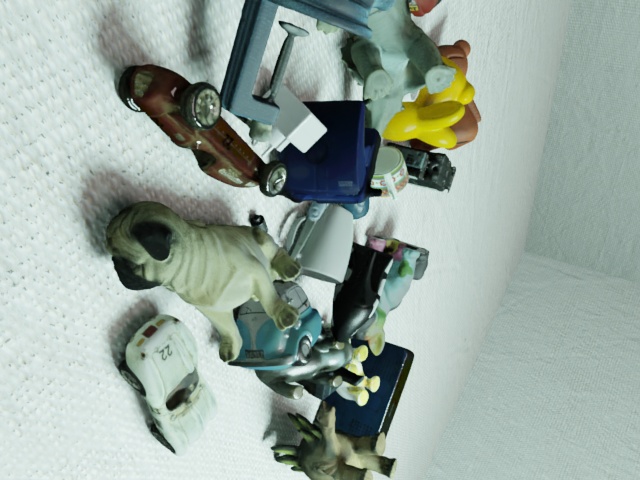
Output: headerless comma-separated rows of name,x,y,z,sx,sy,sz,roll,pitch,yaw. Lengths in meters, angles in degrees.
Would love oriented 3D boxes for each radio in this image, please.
radio,0.085,0.304,1.062,0.229,0.131,0.073,-68,154,-8

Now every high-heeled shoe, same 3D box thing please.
high-heeled shoe,0.057,0.080,0.871,0.248,0.086,0.145,17,94,-87

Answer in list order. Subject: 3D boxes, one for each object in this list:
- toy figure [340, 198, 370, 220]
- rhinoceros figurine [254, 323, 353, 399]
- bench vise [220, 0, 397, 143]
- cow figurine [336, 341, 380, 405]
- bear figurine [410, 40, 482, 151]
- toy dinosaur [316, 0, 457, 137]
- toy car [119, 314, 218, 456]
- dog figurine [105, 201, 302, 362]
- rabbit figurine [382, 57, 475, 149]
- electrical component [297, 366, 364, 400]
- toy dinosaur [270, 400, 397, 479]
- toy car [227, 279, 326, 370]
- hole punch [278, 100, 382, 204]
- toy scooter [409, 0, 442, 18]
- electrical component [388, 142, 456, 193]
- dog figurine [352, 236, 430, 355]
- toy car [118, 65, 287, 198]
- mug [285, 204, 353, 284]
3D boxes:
toy figure,0.041,-0.104,0.789,0.058,0.064,0.154,-51,137,-43
rhinoceros figurine,-0.017,0.178,0.813,0.190,0.112,0.073,-8,95,-47
bench vise,-0.043,-0.206,0.475,0.223,0.129,0.240,5,117,-33
cow figurine,0.038,0.219,0.981,0.068,0.098,0.167,-44,124,-36
bear figurine,0.235,-0.275,1.038,0.120,0.132,0.195,-14,90,-22
toy dinosaur,0.050,-0.287,0.637,0.404,0.131,0.192,57,11,-42
toy car,-0.158,0.164,0.588,0.073,0.056,0.201,-48,145,-39
dog figurine,-0.119,0.006,0.545,0.121,0.172,0.190,-37,122,6
rabbit figurine,0.166,-0.216,0.900,0.173,0.162,0.121,-37,153,-23
electrical component,0.012,0.225,0.886,0.075,0.119,0.047,-21,124,-61
toy dinosaur,0.027,0.384,0.922,0.105,0.199,0.470,-55,149,-33
toy car,-0.054,0.103,0.706,0.161,0.109,0.102,-28,113,-66
hole punch,0.008,-0.108,0.662,0.092,0.142,0.116,52,46,-61
toy scooter,0.137,-0.419,0.772,0.135,0.075,0.183,-32,131,-53
electrical component,0.180,-0.134,0.988,0.134,0.115,0.058,15,90,-66
dog figurine,0.120,0.105,1.039,0.191,0.109,0.219,5,106,-66
toy car,-0.102,-0.090,0.502,0.053,0.089,0.202,-66,155,-11
mug,-0.002,-0.002,0.777,0.109,0.081,0.107,28,73,-35
